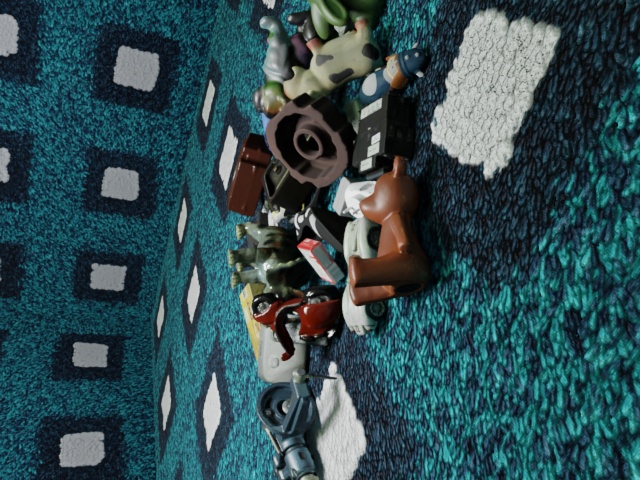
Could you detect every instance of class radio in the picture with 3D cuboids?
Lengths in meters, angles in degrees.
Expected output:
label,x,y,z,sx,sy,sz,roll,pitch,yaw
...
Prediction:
label,x,y,z,sx,sy,sz,roll,pitch,yaw
radio,-0.034,-0.184,1.143,0.229,0.073,0.131,-54,31,18

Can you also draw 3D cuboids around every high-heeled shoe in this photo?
label,x,y,z,sx,sy,sz,roll,pitch,yaw
high-heeled shoe,-0.002,-0.003,1.073,0.249,0.086,0.145,-109,33,-56

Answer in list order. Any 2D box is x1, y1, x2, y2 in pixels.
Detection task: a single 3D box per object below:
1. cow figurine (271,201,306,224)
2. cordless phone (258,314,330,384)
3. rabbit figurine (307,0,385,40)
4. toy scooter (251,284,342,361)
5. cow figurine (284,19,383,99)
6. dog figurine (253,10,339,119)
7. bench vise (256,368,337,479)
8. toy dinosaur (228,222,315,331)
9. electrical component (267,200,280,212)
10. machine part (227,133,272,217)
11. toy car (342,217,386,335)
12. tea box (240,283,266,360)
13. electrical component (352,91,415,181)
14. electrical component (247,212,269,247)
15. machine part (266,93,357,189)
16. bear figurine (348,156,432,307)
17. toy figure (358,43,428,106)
label,x,y,z,sx,sy,sz,roll,pitch,yaw
cow figurine,-0.069,-0.127,1.275,0.098,0.068,0.167,-26,63,56
cordless phone,-0.043,0.228,1.108,0.184,0.088,0.146,-7,76,47
rabbit figurine,0.029,-0.468,1.031,0.121,0.170,0.159,171,106,-66
toy scooter,-0.037,0.160,1.028,0.075,0.184,0.135,-12,-88,-78
cow figurine,0.023,-0.315,1.009,0.085,0.195,0.127,-11,-99,-79
dog figurine,-0.047,-0.339,1.102,0.108,0.192,0.219,78,-175,-84
bench vise,-0.052,0.346,1.023,0.224,0.129,0.240,-109,27,-49
toy dinosaur,-0.103,0.033,1.223,0.405,0.192,0.131,-94,6,-62
electrical component,-0.117,-0.119,1.422,0.102,0.045,0.078,-131,25,-64
machine part,-0.194,-0.184,1.498,0.201,0.087,0.200,-92,21,-61
toy car,0.072,0.059,0.907,0.073,0.056,0.201,156,119,-63
tea box,-0.128,0.187,1.258,0.098,0.068,0.169,-47,57,59
electrical component,0.105,-0.167,0.903,0.115,0.058,0.134,173,103,-68
electrical component,-0.157,-0.015,1.435,0.047,0.075,0.119,-55,39,46
machine part,-0.013,-0.183,0.994,0.056,0.179,0.179,-47,-1,-38
bear figurine,0.094,-0.016,0.795,0.120,0.132,0.196,82,178,-67
toy figure,0.121,-0.272,0.906,0.064,0.058,0.154,57,149,-1
